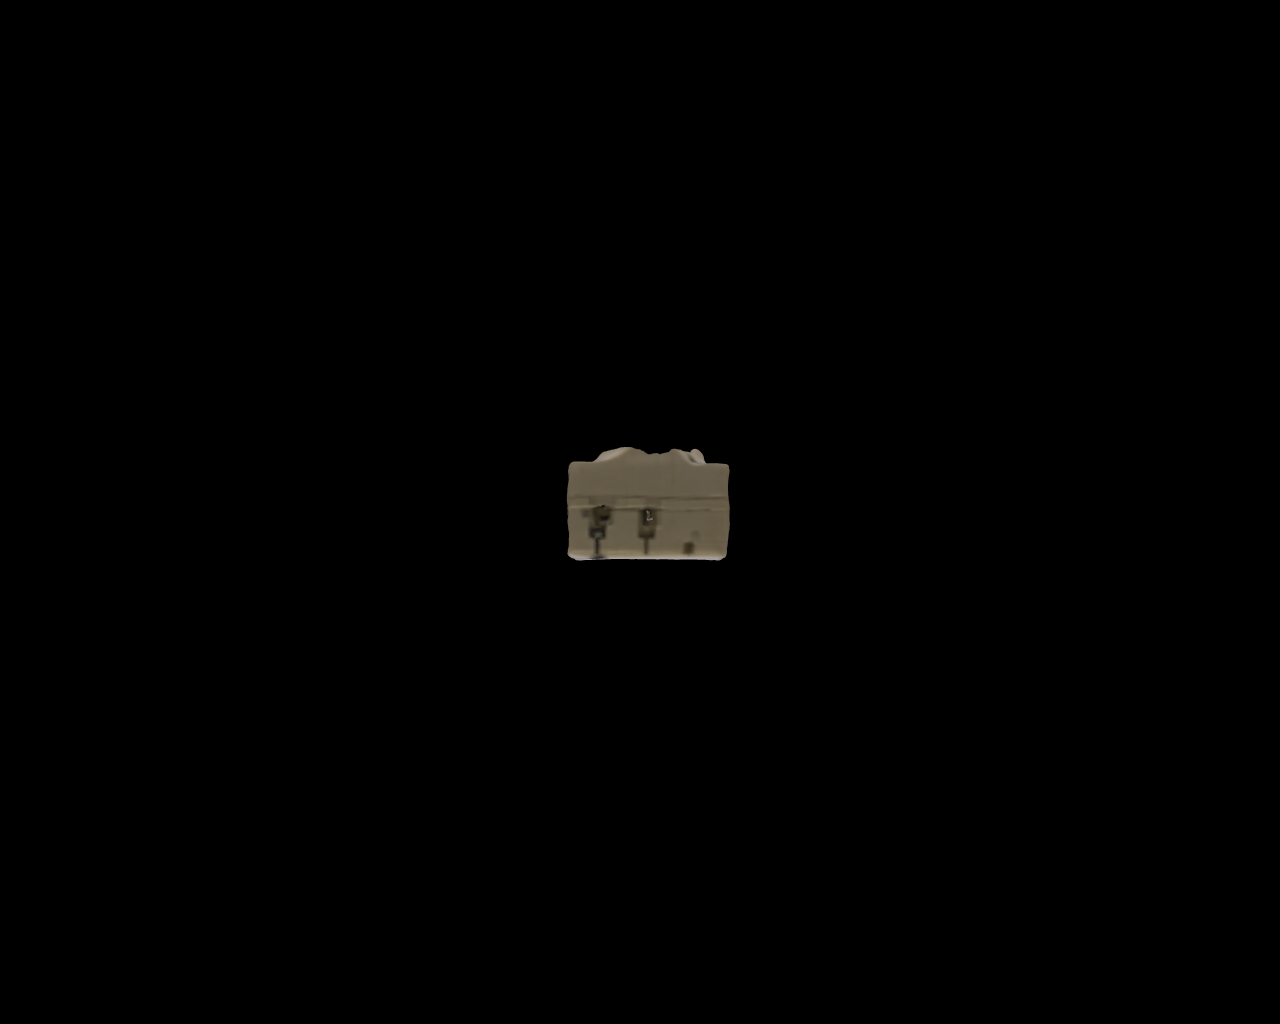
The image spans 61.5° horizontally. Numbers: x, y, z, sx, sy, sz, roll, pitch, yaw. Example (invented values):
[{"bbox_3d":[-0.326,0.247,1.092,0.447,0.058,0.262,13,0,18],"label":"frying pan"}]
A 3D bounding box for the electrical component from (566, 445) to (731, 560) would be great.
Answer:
[{"bbox_3d":[0.001,-0.003,0.650,0.089,0.061,0.150,0,-2,-4],"label":"electrical component"}]
